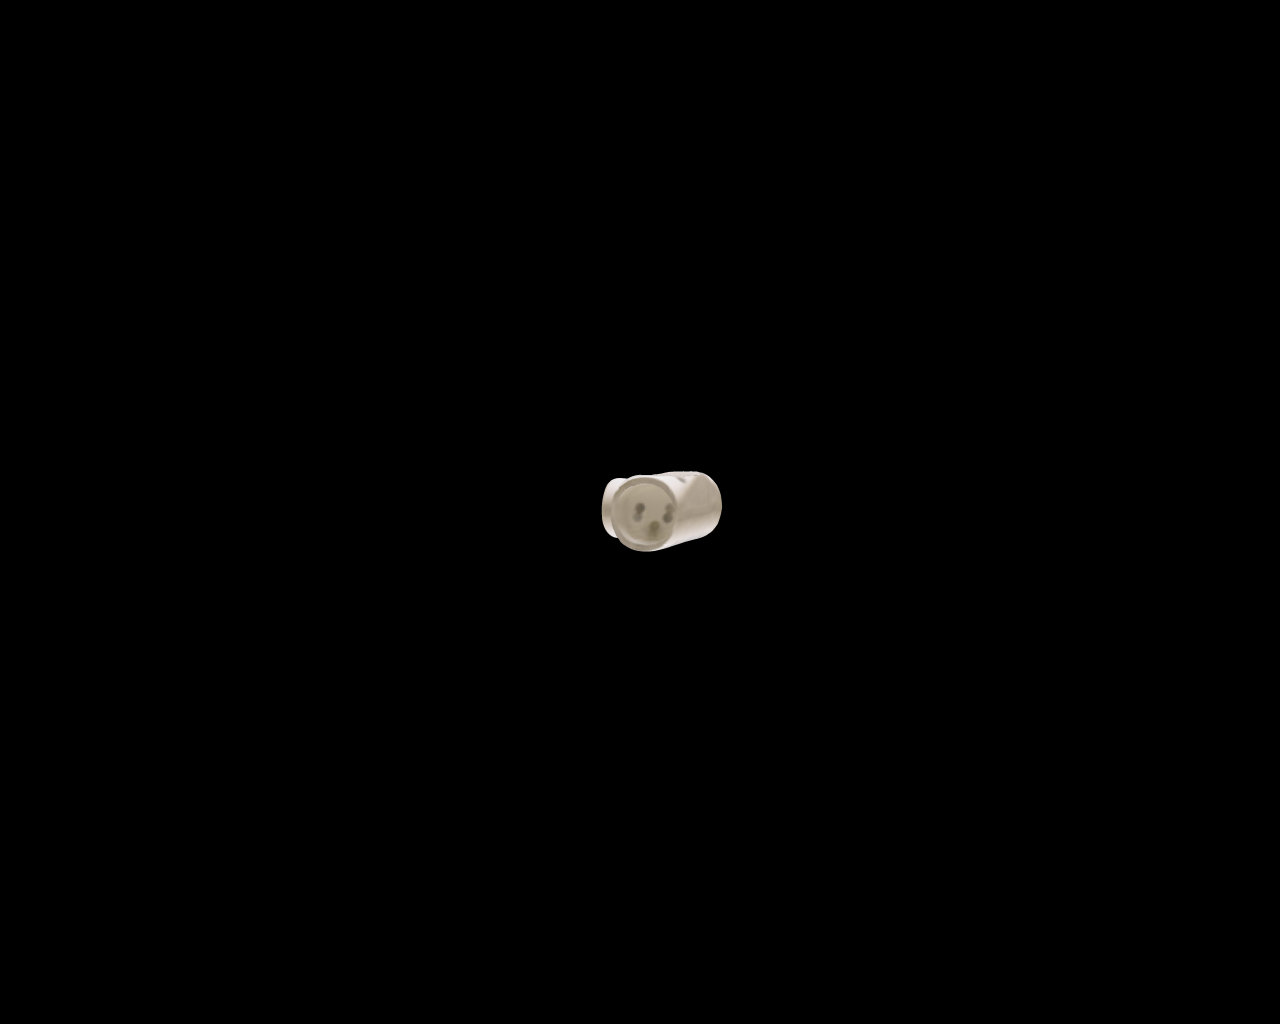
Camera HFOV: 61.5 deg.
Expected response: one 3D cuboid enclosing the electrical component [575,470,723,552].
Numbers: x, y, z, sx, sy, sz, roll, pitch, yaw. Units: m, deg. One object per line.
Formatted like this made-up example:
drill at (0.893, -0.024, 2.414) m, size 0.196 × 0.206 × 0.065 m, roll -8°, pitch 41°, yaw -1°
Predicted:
electrical component at (0.001, -0.003, 0.650) m, size 0.079 × 0.044 × 0.077 m, roll 2°, pitch 5°, yaw 24°
